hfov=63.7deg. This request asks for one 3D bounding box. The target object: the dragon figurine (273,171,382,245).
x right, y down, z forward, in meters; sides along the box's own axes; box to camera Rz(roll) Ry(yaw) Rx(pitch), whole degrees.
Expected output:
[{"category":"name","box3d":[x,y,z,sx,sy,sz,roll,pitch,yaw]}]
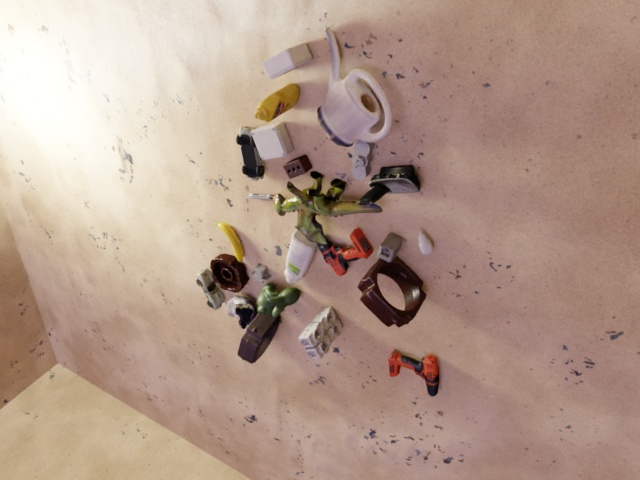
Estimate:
[{"category":"dragon figurine","box3d":[0.005,-0.088,1.742,0.413,0.124,0.237,25,134,21]}]

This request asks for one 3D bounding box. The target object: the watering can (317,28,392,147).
[{"category":"watering can","box3d":[0.071,-0.417,1.493,0.220,0.105,0.349,-40,80,42]}]

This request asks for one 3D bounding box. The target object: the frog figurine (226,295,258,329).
[{"category":"frog figurine","box3d":[-0.341,0.303,2.253,0.136,0.123,0.160,51,170,-17]}]
